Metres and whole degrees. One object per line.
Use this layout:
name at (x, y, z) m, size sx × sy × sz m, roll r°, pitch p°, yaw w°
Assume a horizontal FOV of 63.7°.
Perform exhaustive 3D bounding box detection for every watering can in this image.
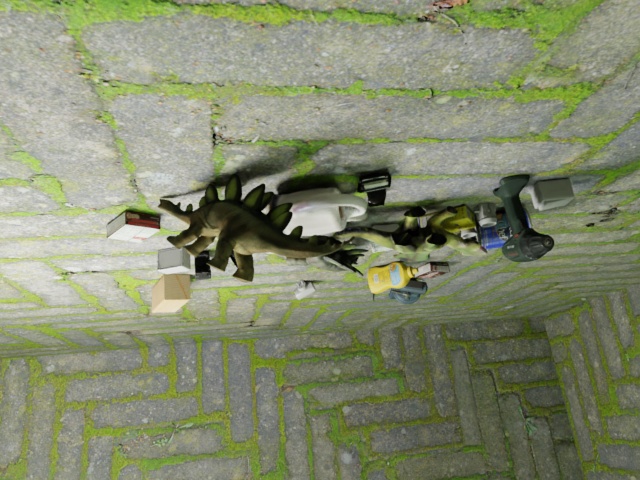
watering can at (0.004, -0.061, 1.210) m, size 0.224 × 0.105 × 0.346 m, roll -7°, pitch 174°, yaw 11°

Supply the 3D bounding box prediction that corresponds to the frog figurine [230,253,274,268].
frog figurine at (-0.175, -0.001, 1.381) m, size 0.161 × 0.124 × 0.134 m, roll -39°, pitch 159°, yaw -18°

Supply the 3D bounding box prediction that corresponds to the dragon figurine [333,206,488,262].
dragon figurine at (0.249, 0.015, 1.404) m, size 0.410 × 0.125 × 0.238 m, roll -1°, pitch 152°, yaw 6°
